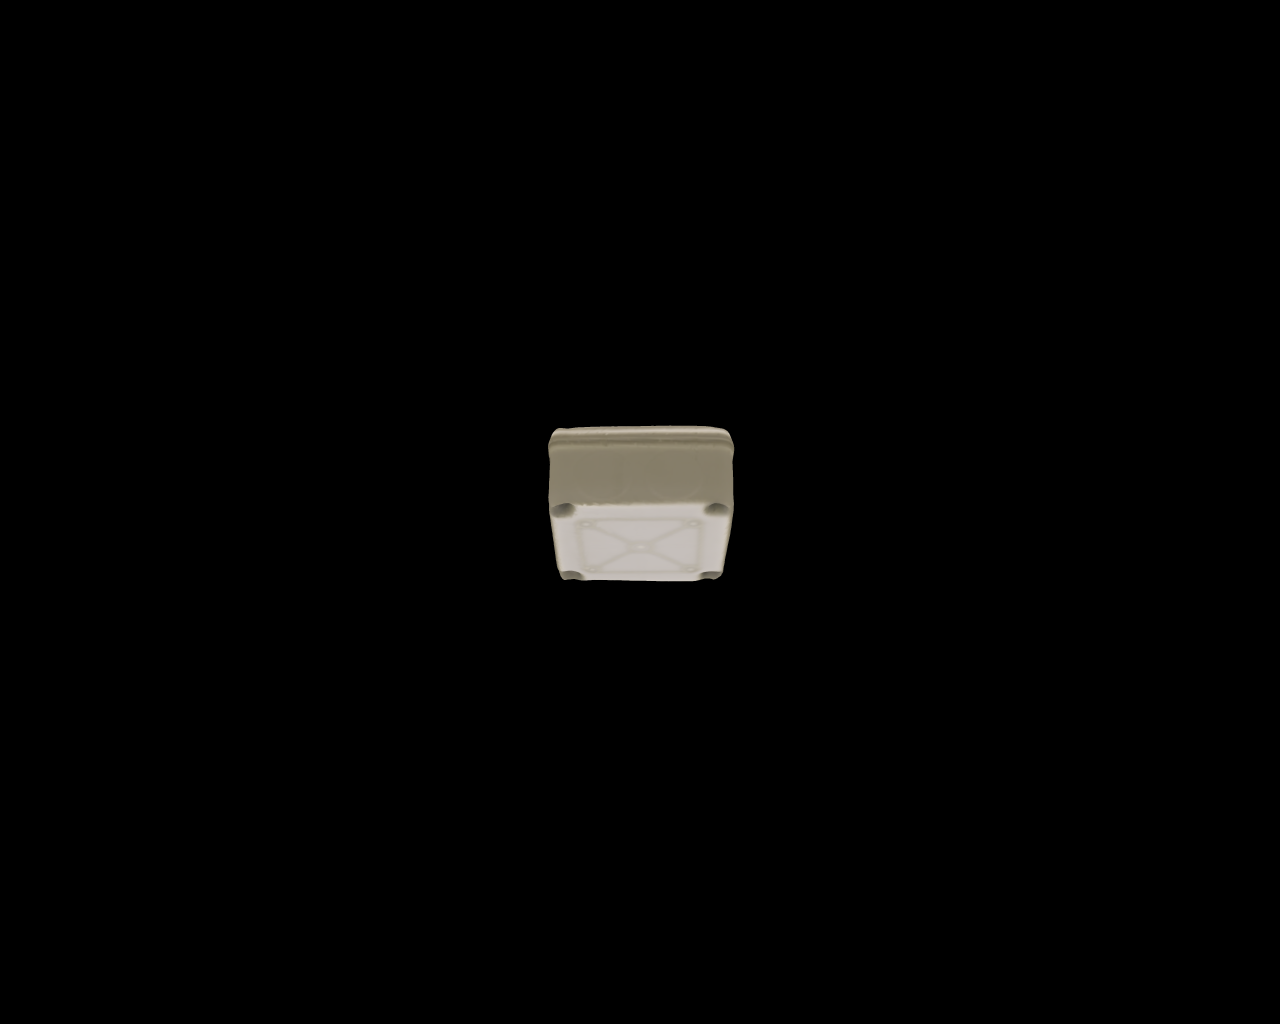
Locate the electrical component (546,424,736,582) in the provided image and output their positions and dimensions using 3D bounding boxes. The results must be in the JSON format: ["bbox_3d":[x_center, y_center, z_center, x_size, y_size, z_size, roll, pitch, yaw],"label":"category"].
[{"bbox_3d":[0.001,-0.003,0.650,0.109,0.056,0.108,0,-28,0],"label":"electrical component"}]
